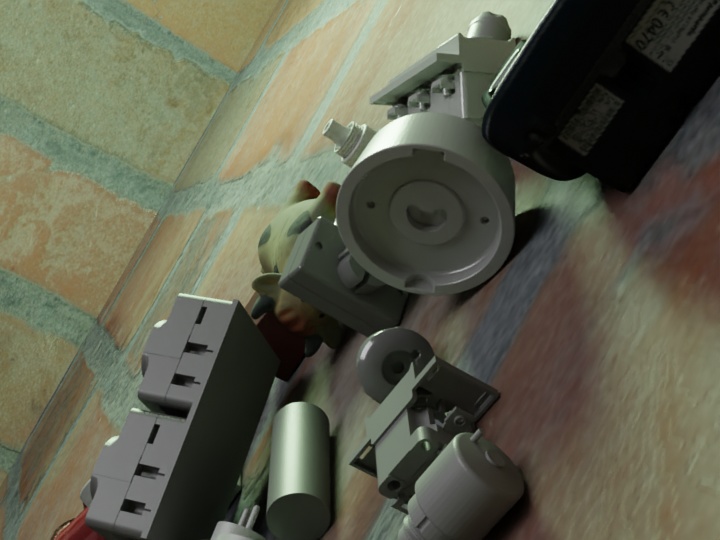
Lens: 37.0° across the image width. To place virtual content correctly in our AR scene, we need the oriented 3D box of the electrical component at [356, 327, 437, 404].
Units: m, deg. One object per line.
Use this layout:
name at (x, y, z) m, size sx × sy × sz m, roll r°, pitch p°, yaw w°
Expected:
electrical component at (0.018, 0.058, 0.665) m, size 0.048 × 0.048 × 0.062 m, roll -61°, pitch 9°, yaw -4°

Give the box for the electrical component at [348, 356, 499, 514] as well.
electrical component at (0.033, 0.090, 0.562) m, size 0.081 × 0.042 × 0.063 m, roll -53°, pitch 18°, yaw 24°

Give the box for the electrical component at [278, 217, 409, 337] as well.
electrical component at (0.000, 0.000, 0.749) m, size 0.076 × 0.083 × 0.047 m, roll -37°, pitch 27°, yaw 54°

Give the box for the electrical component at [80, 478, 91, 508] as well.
electrical component at (-0.172, 0.188, 0.956) m, size 0.138 × 0.074 × 0.052 m, roll -33°, pitch -19°, yaw -45°

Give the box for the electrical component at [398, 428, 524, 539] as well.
electrical component at (0.042, 0.111, 0.501) m, size 0.078 × 0.040 × 0.040 m, roll -53°, pitch 17°, yaw 22°

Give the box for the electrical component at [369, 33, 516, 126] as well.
electrical component at (0.066, -0.124, 0.792) m, size 0.121 × 0.079 × 0.063 m, roll 164°, pitch 104°, yaw -68°

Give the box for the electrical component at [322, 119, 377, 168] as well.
electrical component at (-0.005, -0.119, 1.018) m, size 0.043 × 0.062 × 0.043 m, roll -52°, pitch 17°, yaw 24°

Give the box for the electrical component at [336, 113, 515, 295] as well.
electrical component at (0.044, -0.045, 0.661) m, size 0.108 × 0.108 × 0.060 m, roll -47°, pitch 14°, yaw 37°

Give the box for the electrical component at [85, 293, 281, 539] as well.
electrical component at (-0.132, 0.124, 0.816) m, size 0.105 × 0.060 × 0.186 m, roll 65°, pitch -142°, yaw -56°

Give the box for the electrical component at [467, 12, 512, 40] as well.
electrical component at (0.098, -0.173, 0.850) m, size 0.035 × 0.035 × 0.061 m, roll -37°, pitch 29°, yaw 54°

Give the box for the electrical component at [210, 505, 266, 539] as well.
electrical component at (-0.085, 0.193, 0.720) m, size 0.138 × 0.052 × 0.073 m, roll -35°, pitch 29°, yaw 58°

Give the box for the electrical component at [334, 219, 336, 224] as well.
electrical component at (0.030, -0.044, 0.780) m, size 0.095 × 0.059 × 0.053 m, roll -24°, pitch 38°, yaw 64°

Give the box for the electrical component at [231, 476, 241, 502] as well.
electrical component at (-0.140, 0.186, 0.907) m, size 0.076 × 0.047 × 0.065 m, roll -56°, pitch 16°, yaw 13°
